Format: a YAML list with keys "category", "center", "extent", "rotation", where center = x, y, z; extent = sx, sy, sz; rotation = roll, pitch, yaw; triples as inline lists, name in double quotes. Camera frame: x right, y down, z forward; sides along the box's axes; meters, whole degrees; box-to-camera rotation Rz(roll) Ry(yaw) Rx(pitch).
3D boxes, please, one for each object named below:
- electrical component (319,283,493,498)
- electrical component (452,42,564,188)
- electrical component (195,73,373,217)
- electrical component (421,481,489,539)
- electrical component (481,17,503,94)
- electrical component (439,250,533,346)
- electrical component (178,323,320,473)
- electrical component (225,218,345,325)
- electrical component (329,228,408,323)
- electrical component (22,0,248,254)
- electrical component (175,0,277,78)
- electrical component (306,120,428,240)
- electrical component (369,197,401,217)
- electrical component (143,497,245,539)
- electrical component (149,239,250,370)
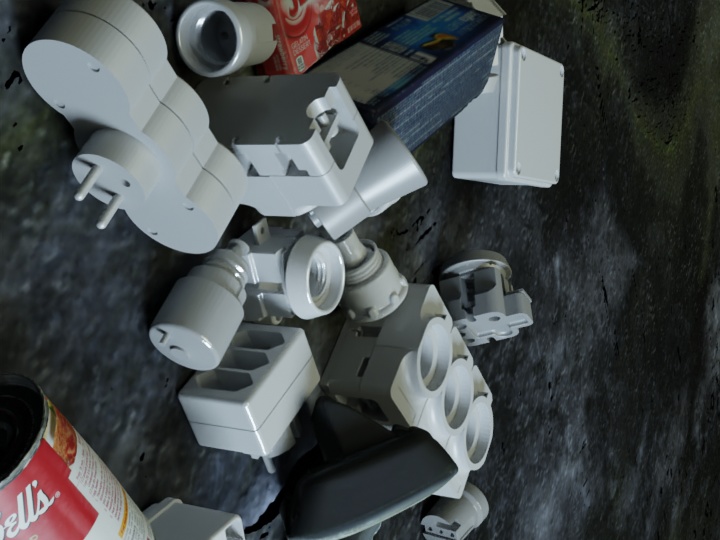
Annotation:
- category: "electrical component"
  center: [0.042, 0.087, 0.766]
  extent: [0.150, 0.062, 0.089]
  rotation: [59, 44, -45]
- category: "electrical component"
  center: [0.124, -0.126, 0.892]
  extent: [0.109, 0.056, 0.108]
  rotation: [-1, 94, -60]
- category: "electrical component"
  center: [-0.045, -0.065, 0.569]
  extent: [0.055, 0.089, 0.050]
  rotation: [58, 45, -45]
- category: "electrical component"
  center: [0.075, 0.197, 0.860]
  extent: [0.046, 0.040, 0.040]
  rotation: [-37, 125, -46]
- category: "electrical component"
  center: [0.081, -0.163, 0.821]
  extent: [0.066, 0.048, 0.055]
  rotation: [-15, 109, -36]
- category: "electrical component"
  center: [0.092, 0.021, 0.842]
  extent: [0.058, 0.078, 0.057]
  rotation: [42, 38, -54]
- category: "electrical component"
  center: [-0.056, 0.080, 0.608]
  extent: [0.065, 0.047, 0.076]
  rotation: [-53, 137, -44]
- category: "electrical component"
  center: [-0.043, 0.003, 0.616]
  extent: [0.048, 0.055, 0.066]
  rotation: [-45, 130, -50]
- category: "electrical component"
  center: [0.000, 0.000, 0.703]
  extent: [0.062, 0.048, 0.048]
  rotation: [61, 42, -33]
- category: "electrical component"
  center: [-0.108, -0.053, 0.498]
  extent: [0.073, 0.052, 0.138]
  rotation: [-65, 144, -32]
- category: "electrical component"
  center: [-0.069, -0.125, 0.573]
  extent: [0.046, 0.040, 0.040]
  rotation: [-32, 120, -62]
- category: "electrical component"
  center: [-0.001, -0.047, 0.601]
  extent: [0.065, 0.044, 0.044]
  rotation: [-36, 139, 1]
- category: "electrical component"
  center: [0.001, -0.054, 0.699]
  extent: [0.062, 0.043, 0.043]
  rotation: [-40, 127, -51]
- category: "electrical component"
  center: [-0.102, 0.187, 0.530]
  extent: [0.109, 0.056, 0.108]
  rotation: [-34, 122, -54]
- category: "electrical component"
  center: [-0.080, 0.016, 0.567]
  extent: [0.078, 0.040, 0.040]
  rotation: [-65, 144, -33]
